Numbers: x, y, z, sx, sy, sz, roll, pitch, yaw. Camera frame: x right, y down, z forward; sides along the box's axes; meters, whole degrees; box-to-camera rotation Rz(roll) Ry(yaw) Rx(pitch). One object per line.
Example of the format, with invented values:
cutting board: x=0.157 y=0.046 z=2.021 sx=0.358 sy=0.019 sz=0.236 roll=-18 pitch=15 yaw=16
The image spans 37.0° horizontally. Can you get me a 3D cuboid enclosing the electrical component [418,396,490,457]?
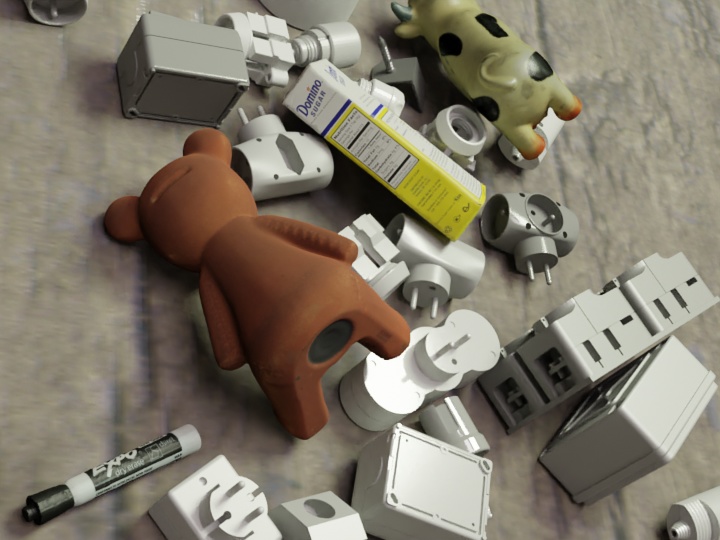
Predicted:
electrical component: x=0.069 y=0.122 z=0.800 sx=0.040 sy=0.040 sz=0.046 roll=-11 pitch=63 yaw=-37

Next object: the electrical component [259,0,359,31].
electrical component: x=-0.041 y=-0.273 z=0.956 sx=0.108 sy=0.060 sz=0.108 roll=16 pitch=55 yaw=-24

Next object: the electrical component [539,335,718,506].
electrical component: x=0.211 y=0.119 z=0.848 sx=0.056 sy=0.108 sz=0.109 roll=47 pitch=48 yaw=4

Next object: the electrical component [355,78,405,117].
electrical component: x=0.006 y=-0.150 z=0.929 sx=0.061 sy=0.035 sz=0.035 roll=23 pitch=52 yaw=-16

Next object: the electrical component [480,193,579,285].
electrical component: x=0.152 y=-0.023 z=0.939 sx=0.077 sy=0.044 sz=0.079 roll=11 pitch=57 yaw=-27

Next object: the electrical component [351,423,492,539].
electrical component: x=0.046 y=0.158 z=0.747 sx=0.096 sy=0.061 sz=0.061 roll=25 pitch=52 yaw=-19

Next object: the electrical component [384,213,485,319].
electrical component: x=0.055 y=0.003 z=0.860 sx=0.077 sy=0.043 sz=0.079 roll=25 pitch=51 yaw=-18

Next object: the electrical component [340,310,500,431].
electrical component: x=0.055 y=0.066 z=0.801 sx=0.138 sy=0.074 sz=0.052 roll=-22 pitch=76 yaw=-40

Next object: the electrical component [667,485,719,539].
electrical component: x=0.283 y=0.206 z=0.884 sx=0.081 sy=0.043 sz=0.043 roll=-8 pitch=67 yaw=-36

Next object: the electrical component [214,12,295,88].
electrical component: x=-0.090 y=-0.183 z=0.880 sx=0.055 sy=0.048 sz=0.066 roll=7 pitch=59 yaw=-39

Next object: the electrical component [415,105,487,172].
electrical component: x=0.078 y=-0.111 z=0.938 sx=0.066 sy=0.055 sz=0.048 roll=28 pitch=51 yaw=-16

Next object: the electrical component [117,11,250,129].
electrical component: x=-0.131 y=-0.153 z=0.824 sx=0.096 sy=0.062 sz=0.061 roll=3 pitch=61 yaw=-32

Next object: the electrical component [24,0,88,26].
electrical component: x=-0.248 y=-0.230 z=0.806 sx=0.079 sy=0.044 sz=0.077 roll=2 pitch=62 yaw=-33

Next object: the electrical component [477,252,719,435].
electrical component: x=0.193 y=0.053 z=0.877 sx=0.186 sy=0.105 sz=0.060 roll=-23 pitch=75 yaw=-40

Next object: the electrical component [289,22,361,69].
electrical component: x=-0.035 y=-0.190 z=0.923 sx=0.078 sy=0.040 sz=0.040 roll=-19 pitch=74 yaw=-39

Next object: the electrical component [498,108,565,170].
electrical component: x=0.159 y=-0.126 z=1.008 sx=0.043 sy=0.043 sz=0.081 roll=41 pitch=48 yaw=-5

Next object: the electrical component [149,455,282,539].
electrical component: x=-0.082 y=0.150 z=0.658 sx=0.047 sy=0.077 sz=0.065 roll=-32 pitch=83 yaw=-41

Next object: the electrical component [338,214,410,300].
electrical component: x=0.000 y=0.000 z=0.818 sx=0.057 sy=0.058 sz=0.078 roll=47 pitch=48 yaw=4

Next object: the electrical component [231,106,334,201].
electrical component: x=-0.071 y=-0.094 z=0.838 sx=0.077 sy=0.043 sz=0.079 roll=-14 pitch=71 yaw=-38
